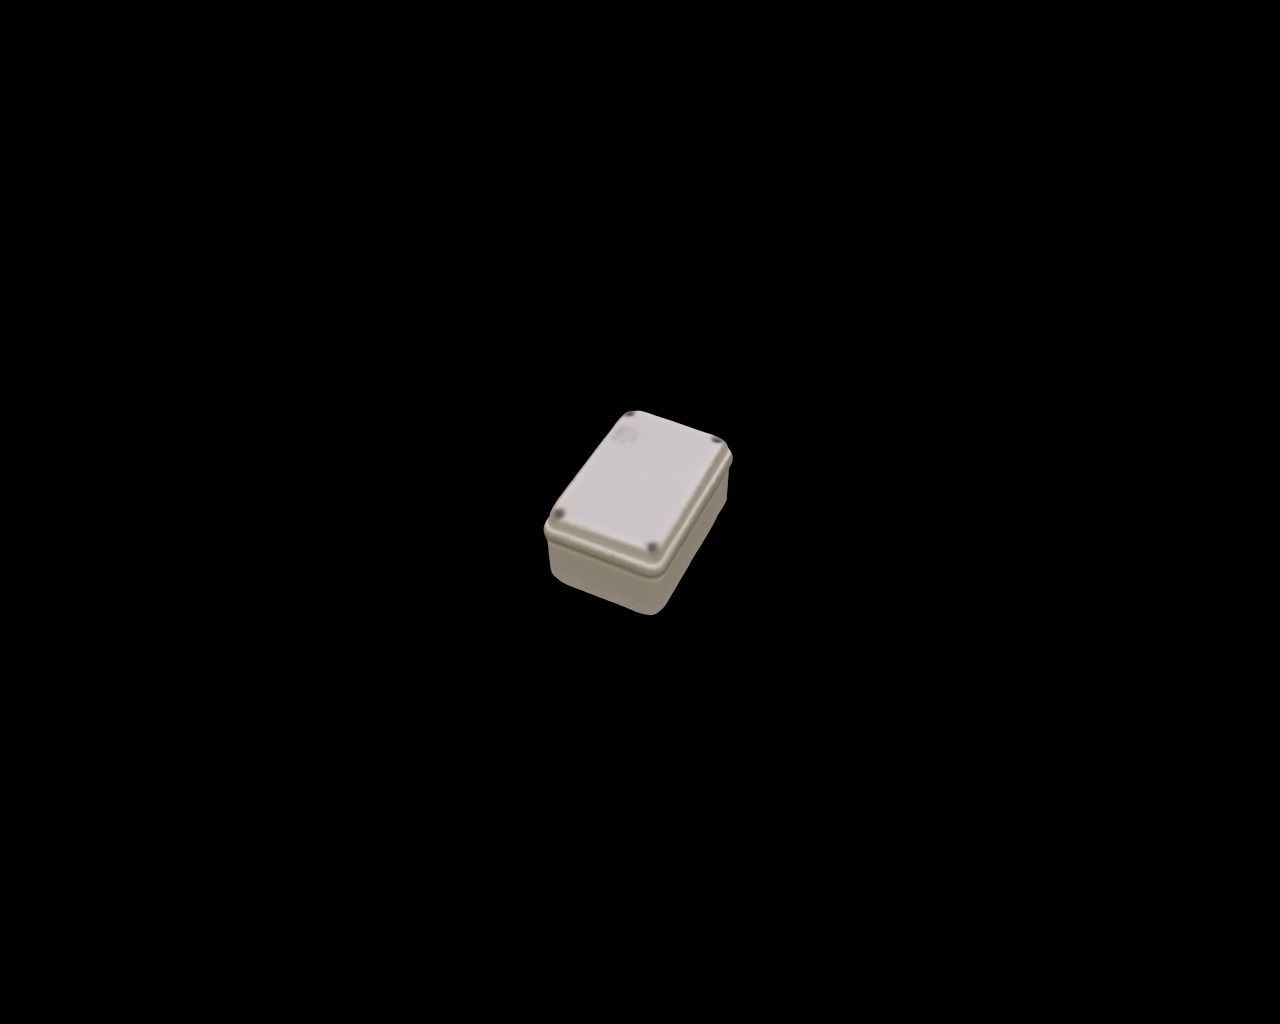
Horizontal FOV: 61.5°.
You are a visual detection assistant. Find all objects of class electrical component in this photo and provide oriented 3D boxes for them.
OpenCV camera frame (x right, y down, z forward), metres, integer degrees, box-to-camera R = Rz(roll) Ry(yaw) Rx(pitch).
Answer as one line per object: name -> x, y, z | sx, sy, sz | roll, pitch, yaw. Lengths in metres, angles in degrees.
electrical component -> 0.001, -0.003, 0.650 | 0.078, 0.057, 0.113 | 20, 50, 17
